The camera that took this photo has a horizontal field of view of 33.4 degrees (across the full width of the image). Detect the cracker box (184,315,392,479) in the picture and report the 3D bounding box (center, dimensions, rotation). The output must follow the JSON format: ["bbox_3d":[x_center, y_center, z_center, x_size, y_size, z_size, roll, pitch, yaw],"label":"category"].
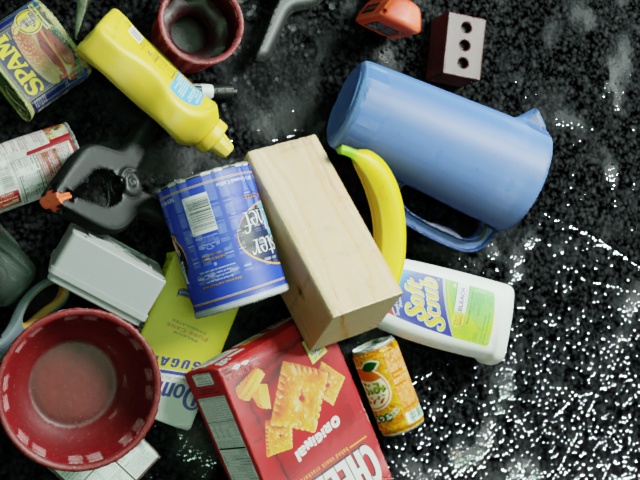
[{"bbox_3d":[-0.029,0.204,1.157,0.163,0.072,0.214,-26,96,-40],"label":"cracker box"}]

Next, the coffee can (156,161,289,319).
[{"bbox_3d":[-0.101,0.000,1.108,0.102,0.103,0.140,-17,90,-20],"label":"coffee can"}]

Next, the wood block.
[{"bbox_3d":[-0.008,0.002,1.151,0.090,0.091,0.206,-18,68,-26],"label":"wood block"}]

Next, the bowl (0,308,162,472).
[{"bbox_3d":[-0.243,0.147,1.069,0.162,0.055,0.162,0,89,-20],"label":"bowl"}]

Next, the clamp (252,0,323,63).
[{"bbox_3d":[-0.043,-0.280,1.228,0.171,0.039,0.120,-27,97,-19],"label":"clamp"}]

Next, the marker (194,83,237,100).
[{"bbox_3d":[-0.152,-0.166,1.193,0.121,0.020,0.020,-3,87,-20],"label":"marker"}]

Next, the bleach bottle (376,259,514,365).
[{"bbox_3d":[0.098,0.074,1.243,0.250,0.068,0.102,12,83,-16],"label":"bleach bottle"}]

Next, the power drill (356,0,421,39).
[{"bbox_3d":[0.115,-0.328,1.220,0.057,0.185,0.187,23,89,-16],"label":"power drill"}]

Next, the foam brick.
[{"bbox_3d":[0.164,-0.230,1.290,0.053,0.051,0.078,8,84,-19],"label":"foam brick"}]

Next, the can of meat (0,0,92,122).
[{"bbox_3d":[-0.304,-0.190,1.123,0.083,0.058,0.102,-40,100,-20],"label":"can of meat"}]

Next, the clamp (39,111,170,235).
[{"bbox_3d":[-0.200,-0.049,1.113,0.209,0.036,0.164,-31,102,-54],"label":"clamp"}]

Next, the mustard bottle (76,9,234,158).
[{"bbox_3d":[-0.166,-0.157,1.126,0.191,0.096,0.058,43,104,-16],"label":"mustard bottle"}]

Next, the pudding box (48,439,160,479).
[{"bbox_3d":[-0.239,0.222,1.127,0.113,0.039,0.090,46,75,-10],"label":"pudding box"}]

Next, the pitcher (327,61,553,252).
[{"bbox_3d":[0.131,-0.102,1.236,0.242,0.145,0.149,22,51,-13],"label":"pitcher"}]

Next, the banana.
[{"bbox_3d":[0.064,-0.017,1.182,0.069,0.037,0.198,-18,102,-21],"label":"banana"}]

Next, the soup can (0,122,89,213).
[{"bbox_3d":[-0.301,-0.074,1.109,0.102,0.069,0.068,-23,94,-19],"label":"soup can"}]

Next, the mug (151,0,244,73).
[{"bbox_3d":[-0.140,-0.241,1.169,0.093,0.082,0.117,-5,88,-20],"label":"mug"}]

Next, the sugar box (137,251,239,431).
[{"bbox_3d":[-0.153,0.109,1.160,0.093,0.048,0.176,24,78,-17],"label":"sugar box"}]

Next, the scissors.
[{"bbox_3d":[-0.317,0.122,1.075,0.201,0.016,0.096,-52,141,-29],"label":"scissors"}]
